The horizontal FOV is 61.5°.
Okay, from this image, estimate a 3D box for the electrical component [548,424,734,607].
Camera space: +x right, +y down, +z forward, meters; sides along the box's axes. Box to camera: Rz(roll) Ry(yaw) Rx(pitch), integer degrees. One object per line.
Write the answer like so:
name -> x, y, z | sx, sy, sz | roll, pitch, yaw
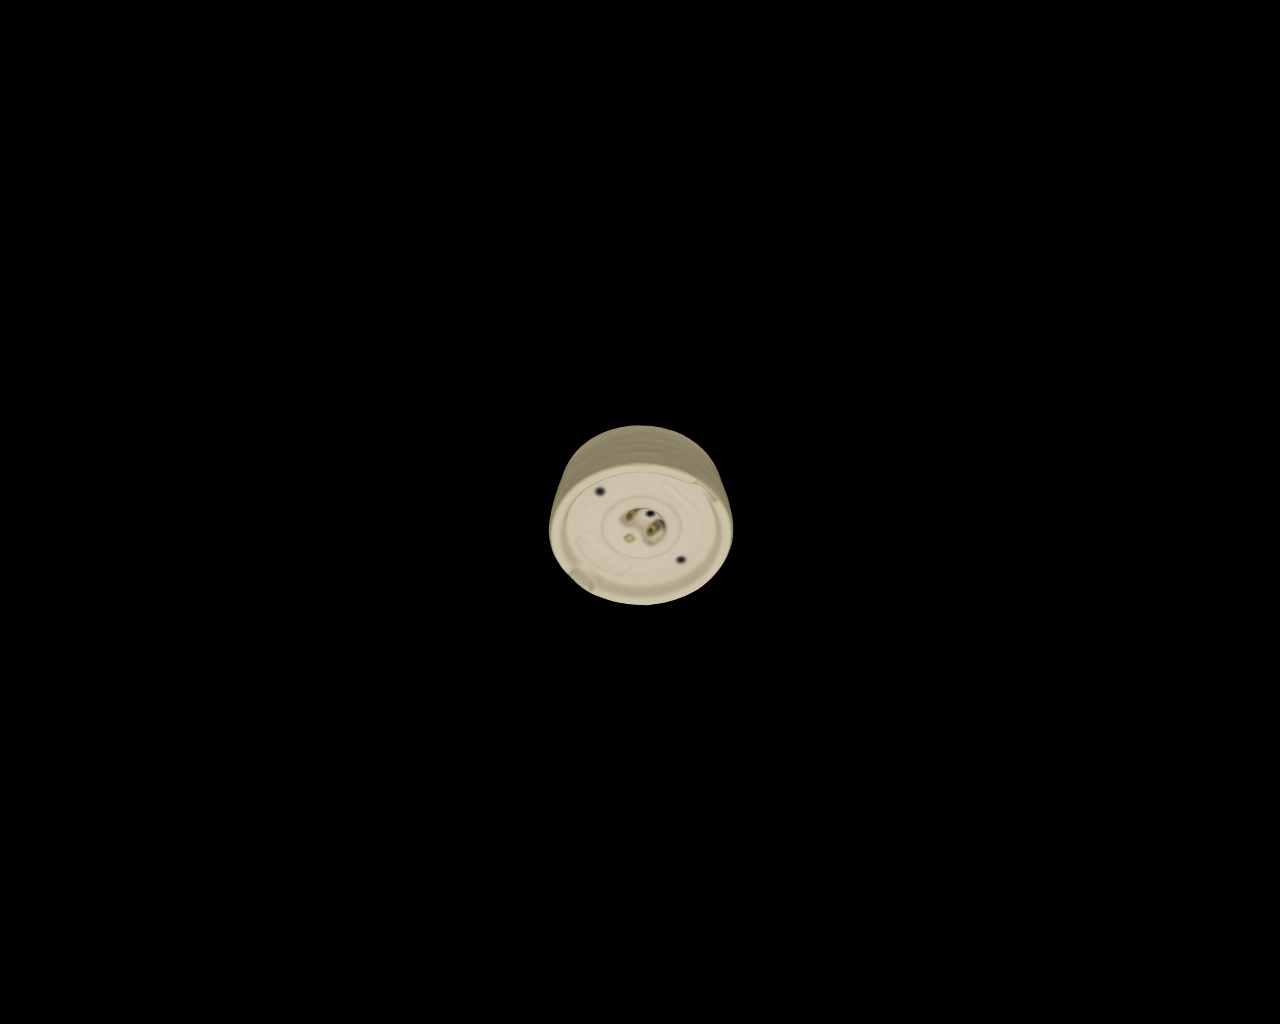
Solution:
electrical component -> 0.001, -0.003, 0.650 | 0.108, 0.108, 0.060 | 0, 37, 0
